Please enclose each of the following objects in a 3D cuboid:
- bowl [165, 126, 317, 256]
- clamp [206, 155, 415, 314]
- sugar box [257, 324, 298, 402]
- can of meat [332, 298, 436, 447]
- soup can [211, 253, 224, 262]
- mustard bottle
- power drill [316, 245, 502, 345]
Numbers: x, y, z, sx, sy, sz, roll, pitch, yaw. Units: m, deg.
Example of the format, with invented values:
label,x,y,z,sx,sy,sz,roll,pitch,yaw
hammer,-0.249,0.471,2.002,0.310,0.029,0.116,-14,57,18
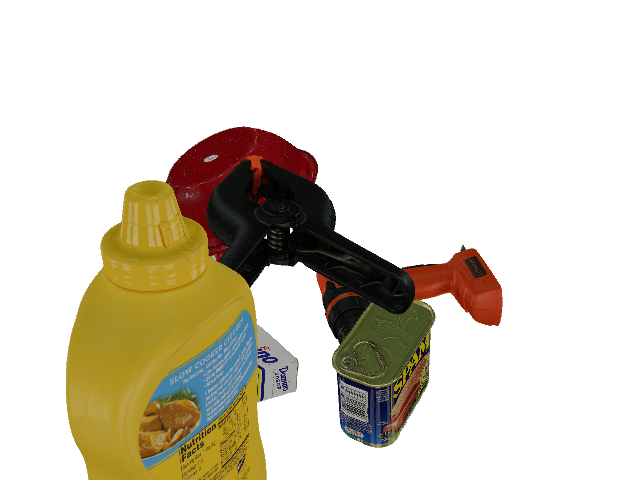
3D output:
label,x,y,z,sx,sy,sz,roll,pitch,yaw
bowl,-0.086,-0.056,0.974,0.162,0.055,0.162,-22,30,13
clamp,-0.032,-0.001,0.629,0.120,0.039,0.172,-2,27,-26
sugar box,-0.120,0.134,1.066,0.175,0.048,0.093,-15,32,-31
can of meat,0.054,0.109,0.888,0.057,0.084,0.102,18,46,23
soup can,-0.149,0.004,1.329,0.068,0.102,0.068,-1,25,0
mustard bottle,-0.063,0.064,0.445,0.058,0.192,0.096,17,34,28
power drill,0.096,0.065,1.152,0.187,0.057,0.184,-5,29,-8
